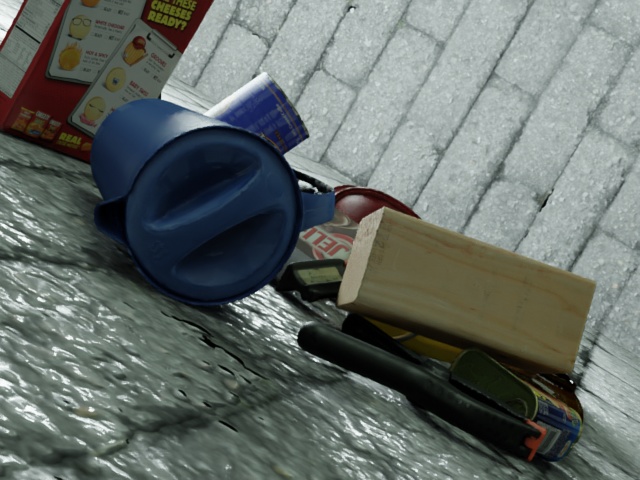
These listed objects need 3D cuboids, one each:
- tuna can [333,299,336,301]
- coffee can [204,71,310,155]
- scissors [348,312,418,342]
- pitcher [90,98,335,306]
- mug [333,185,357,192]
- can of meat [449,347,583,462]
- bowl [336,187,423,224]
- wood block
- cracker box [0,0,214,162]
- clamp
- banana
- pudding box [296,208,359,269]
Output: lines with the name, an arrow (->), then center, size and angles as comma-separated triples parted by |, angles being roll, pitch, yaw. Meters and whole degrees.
tuna can -> 0.030, 0.048, 1.164 | 0.086, 0.034, 0.086 | 30, 7, -4
coffee can -> -0.099, -0.131, 1.349 | 0.103, 0.140, 0.103 | 54, -5, 6
scissors -> 0.125, 0.065, 1.045 | 0.201, 0.096, 0.016 | 2, -22, -11
pitcher -> -0.104, -0.045, 0.866 | 0.149, 0.145, 0.243 | 44, -3, -26
mug -> 0.050, -0.012, 1.531 | 0.082, 0.093, 0.117 | 50, -16, 57
can of meat -> 0.170, 0.148, 0.942 | 0.083, 0.057, 0.102 | 27, 7, -41
bowl -> 0.061, 0.019, 1.225 | 0.162, 0.055, 0.162 | 28, -36, 22
wood block -> 0.130, 0.049, 0.973 | 0.206, 0.090, 0.091 | 19, -10, -9
cracker box -> -0.224, -0.191, 1.061 | 0.072, 0.214, 0.164 | 35, 8, 33
clamp -> 0.082, 0.116, 0.870 | 0.210, 0.036, 0.164 | 29, 7, 20
banana -> 0.097, 0.081, 1.084 | 0.197, 0.070, 0.037 | 34, 39, -7
pudding box -> -0.007, 0.001, 1.121 | 0.114, 0.039, 0.089 | 35, 45, 27
